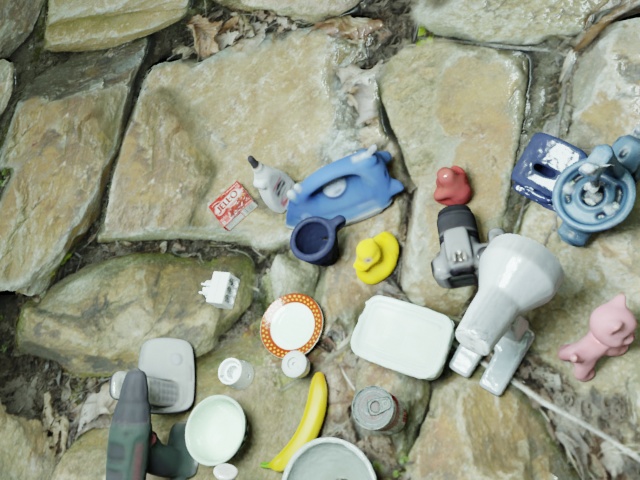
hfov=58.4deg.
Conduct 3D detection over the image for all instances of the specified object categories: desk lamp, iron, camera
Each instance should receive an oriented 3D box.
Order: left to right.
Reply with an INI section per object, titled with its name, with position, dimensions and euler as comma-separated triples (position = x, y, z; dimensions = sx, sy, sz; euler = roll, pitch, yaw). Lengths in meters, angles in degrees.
[iron]
position = 0.023, -0.101, 1.117
dimensions = 0.258, 0.142, 0.118
euler = -24, 61, 11
[camera]
position = 0.260, 0.001, 0.999
dimensions = 0.143, 0.101, 0.137
euler = -13, 63, 17
[desk lamp]
position = 0.277, 0.117, 0.875
dimensions = 0.117, 0.214, 0.203
euler = 27, 80, 30

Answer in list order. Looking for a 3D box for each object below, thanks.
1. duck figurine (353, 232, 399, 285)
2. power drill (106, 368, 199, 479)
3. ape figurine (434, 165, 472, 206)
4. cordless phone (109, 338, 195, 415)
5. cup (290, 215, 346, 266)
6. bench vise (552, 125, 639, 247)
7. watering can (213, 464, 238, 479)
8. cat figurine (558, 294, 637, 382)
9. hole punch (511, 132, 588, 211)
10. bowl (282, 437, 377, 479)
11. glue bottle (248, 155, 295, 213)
[duck figurine]
position = 0.098, 0.024, 1.063
dimensions = 0.077, 0.086, 0.104
euler = 30, 81, 30
[power drill]
position = -0.293, 0.356, 1.004
dimensions = 0.075, 0.209, 0.229
euler = -2, 67, 21
[ape figurine]
position = 0.240, -0.105, 1.059
dimensions = 0.078, 0.092, 0.076
euler = -38, 59, 3
[cordless phone]
position = -0.318, 0.248, 1.076
dimensions = 0.094, 0.185, 0.147
euler = -17, 62, 15
[cup]
position = 0.010, 0.004, 1.103
dimensions = 0.118, 0.095, 0.091
euler = -38, 59, 3
[bench vise]
position = 0.442, -0.112, 0.906
dimensions = 0.121, 0.220, 0.207
euler = 16, 74, 27
[watering can]
position = -0.183, 0.452, 0.925
dimensions = 0.100, 0.194, 0.173
euler = -4, 66, 21
[cat figurine]
position = 0.422, 0.145, 0.860
dimensions = 0.128, 0.118, 0.067
euler = -41, 59, 1
[hole punch]
position = 0.400, -0.118, 1.001
dimensions = 0.108, 0.091, 0.101
euler = 35, 84, 31
[bowl]
position = 0.023, 0.410, 0.930
dimensions = 0.167, 0.075, 0.167
euler = -8, 65, 19
[glue bottle]
position = -0.105, -0.122, 1.160
dimensions = 0.037, 0.173, 0.078
euler = 13, 73, 27
